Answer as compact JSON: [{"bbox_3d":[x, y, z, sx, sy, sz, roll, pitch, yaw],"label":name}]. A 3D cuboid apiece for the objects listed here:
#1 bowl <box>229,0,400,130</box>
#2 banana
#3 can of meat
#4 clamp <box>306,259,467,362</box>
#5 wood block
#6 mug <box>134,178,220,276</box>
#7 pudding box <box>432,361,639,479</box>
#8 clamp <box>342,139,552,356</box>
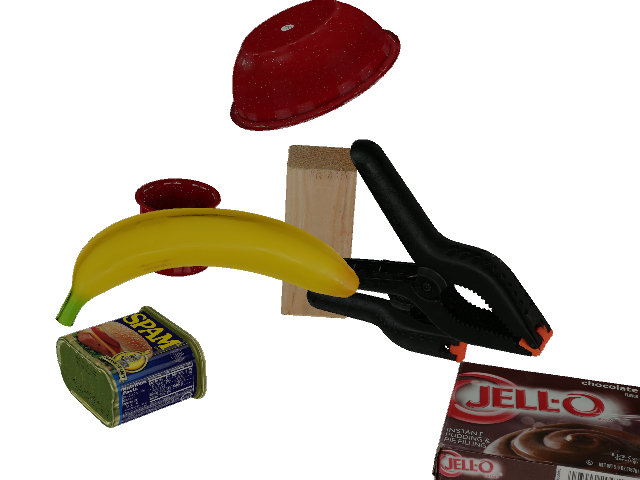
[{"bbox_3d":[-0.016,-0.161,0.918,0.162,0.055,0.162,-21,30,12],"label":"bowl"},{"bbox_3d":[-0.072,0.011,0.685,0.197,0.070,0.037,-4,31,-10],"label":"banana"},{"bbox_3d":[-0.156,0.102,0.871,0.083,0.057,0.102,-17,29,-35],"label":"can of meat"},{"bbox_3d":[0.085,0.067,1.069,0.172,0.039,0.120,26,38,30],"label":"clamp"},{"bbox_3d":[-0.003,-0.012,1.397,0.090,0.206,0.091,3,24,0],"label":"wood block"},{"bbox_3d":[-0.165,-0.018,1.184,0.093,0.081,0.117,-17,34,-36],"label":"mug"},{"bbox_3d":[0.128,0.113,0.613,0.113,0.039,0.090,9,28,12],"label":"pudding box"},{"bbox_3d":[0.089,0.018,0.838,0.210,0.165,0.036,29,50,17],"label":"clamp"}]
